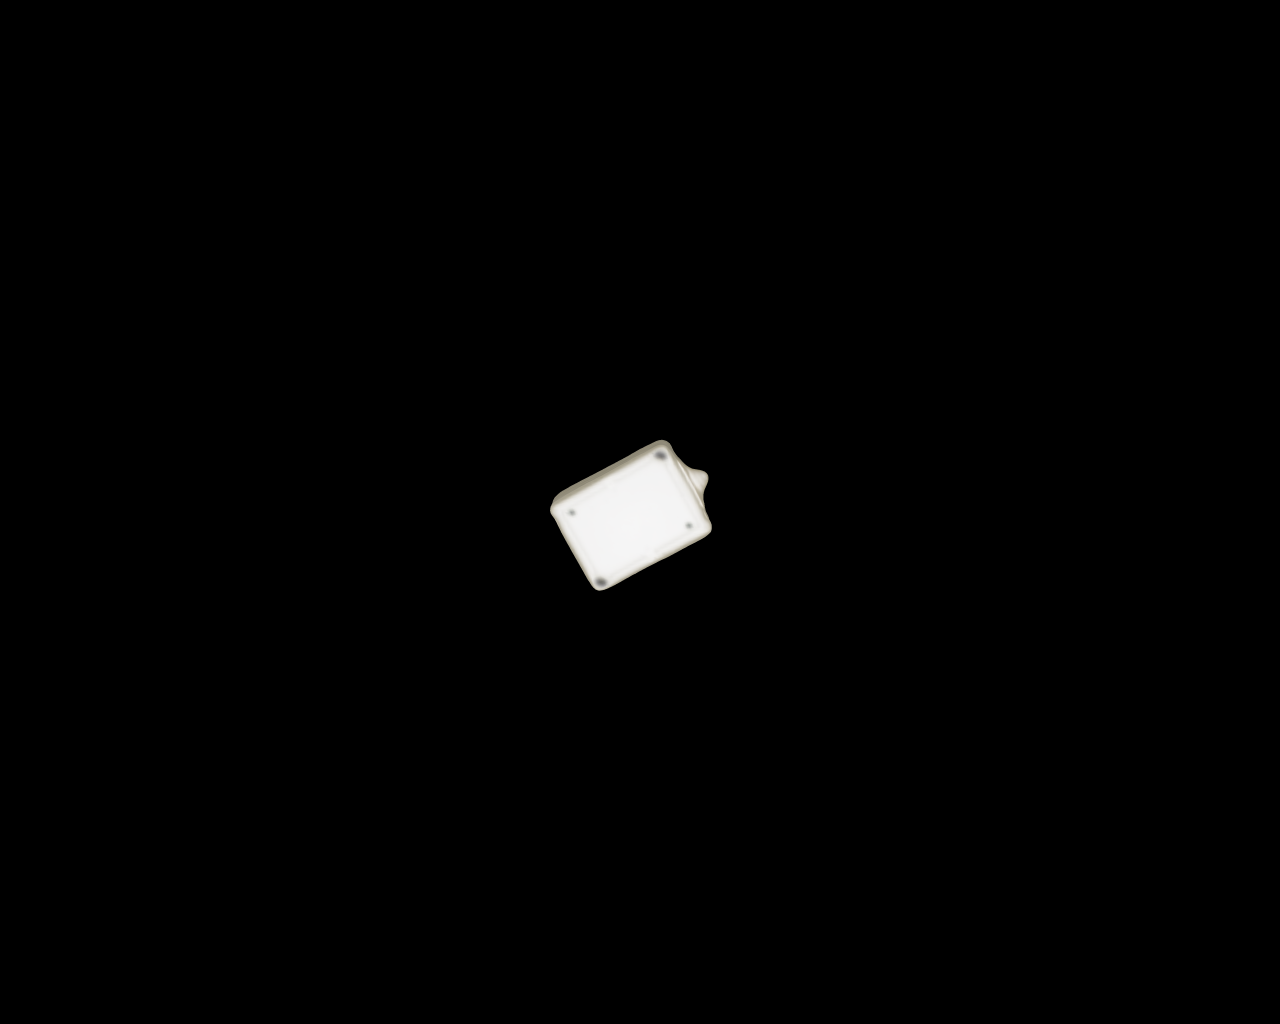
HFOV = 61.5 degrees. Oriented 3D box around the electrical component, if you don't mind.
[{"bbox_3d":[0.001,-0.003,0.650,0.096,0.061,0.061,-28,7,4],"label":"electrical component"}]
